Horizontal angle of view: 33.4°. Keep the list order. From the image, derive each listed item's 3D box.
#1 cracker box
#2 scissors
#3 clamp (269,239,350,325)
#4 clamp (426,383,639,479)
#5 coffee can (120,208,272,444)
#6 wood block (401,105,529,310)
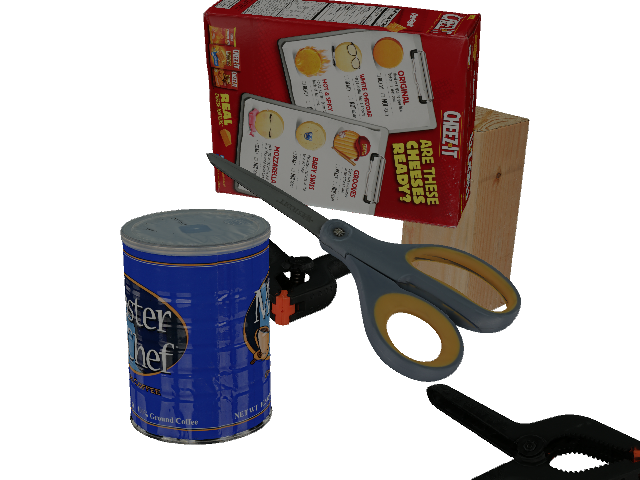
[{"bbox_3d":[0.018,-0.109,0.874,0.214,0.164,0.072,8,32,16],"label":"cracker box"},{"bbox_3d":[0.009,0.015,0.588,0.202,0.096,0.016,20,-40,10],"label":"scissors"},{"bbox_3d":[-0.029,0.032,1.013,0.120,0.039,0.171,1,17,19],"label":"clamp"},{"bbox_3d":[0.170,0.192,0.894,0.210,0.036,0.164,3,40,23],"label":"clamp"},{"bbox_3d":[-0.086,0.057,0.749,0.103,0.140,0.103,0,15,0],"label":"coffee can"},{"bbox_3d":[0.148,-0.030,1.119,0.090,0.206,0.090,21,27,39],"label":"wood block"}]
